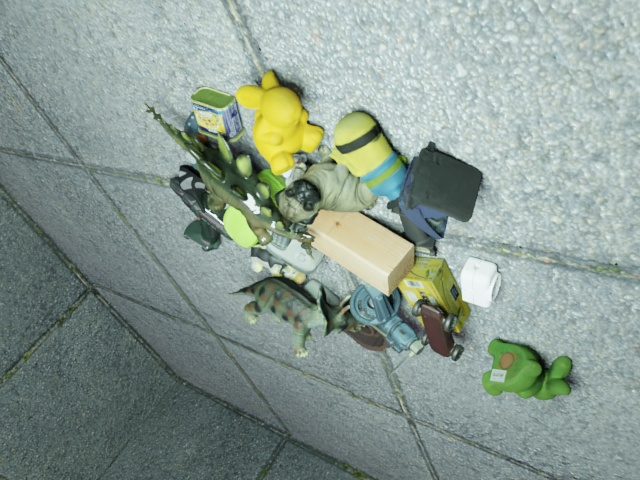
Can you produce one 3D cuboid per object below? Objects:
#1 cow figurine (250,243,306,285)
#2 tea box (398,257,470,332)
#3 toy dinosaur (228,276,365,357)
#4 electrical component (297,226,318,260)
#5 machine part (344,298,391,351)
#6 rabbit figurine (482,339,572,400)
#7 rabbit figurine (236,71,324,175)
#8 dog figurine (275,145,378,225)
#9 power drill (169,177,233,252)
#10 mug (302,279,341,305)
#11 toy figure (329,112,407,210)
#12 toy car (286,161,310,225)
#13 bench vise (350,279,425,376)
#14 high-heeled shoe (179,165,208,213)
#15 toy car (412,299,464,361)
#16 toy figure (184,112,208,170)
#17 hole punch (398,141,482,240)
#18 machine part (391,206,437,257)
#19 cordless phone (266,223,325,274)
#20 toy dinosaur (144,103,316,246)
[{"bbox_3d":[-0.113,0.056,1.449,0.168,0.068,0.098,21,141,23],"label":"cow figurine"},{"bbox_3d":[0.243,0.117,1.152,0.098,0.068,0.169,5,139,43],"label":"tea box"},{"bbox_3d":[-0.087,0.163,1.402,0.405,0.131,0.192,24,115,22],"label":"toy dinosaur"},{"bbox_3d":[-0.002,-0.005,1.216,0.045,0.102,0.078,-32,86,52],"label":"electrical component"},{"bbox_3d":[0.125,0.225,1.447,0.180,0.056,0.179,26,148,18],"label":"machine part"},{"bbox_3d":[0.461,0.286,1.154,0.170,0.121,0.159,30,148,-27],"label":"rabbit figurine"},{"bbox_3d":[-0.067,-0.221,0.950,0.162,0.122,0.173,58,171,5],"label":"rabbit figurine"},{"bbox_3d":[0.019,-0.073,0.995,0.172,0.190,0.121,43,150,-15],"label":"dog figurine"},{"bbox_3d":[-0.329,-0.064,1.502,0.232,0.086,0.207,34,143,-1],"label":"power drill"},{"bbox_3d":[-0.007,0.164,1.484,0.107,0.081,0.109,48,153,1],"label":"mug"},{"bbox_3d":[0.096,-0.140,0.930,0.180,0.082,0.089,49,130,-7],"label":"toy figure"},{"bbox_3d":[-0.036,-0.090,1.102,0.056,0.073,0.201,12,162,12],"label":"toy car"},{"bbox_3d":[0.145,0.163,1.230,0.224,0.129,0.240,58,176,39],"label":"bench vise"},{"bbox_3d":[-0.262,-0.165,1.314,0.249,0.086,0.145,-30,79,40],"label":"high-heeled shoe"},{"bbox_3d":[0.249,0.185,1.121,0.089,0.053,0.201,26,155,36],"label":"toy car"},{"bbox_3d":[-0.281,-0.225,1.232,0.064,0.058,0.154,9,144,5],"label":"toy figure"},{"bbox_3d":[0.187,-0.075,0.881,0.116,0.142,0.092,25,155,-4],"label":"hole punch"},{"bbox_3d":[0.182,-0.020,1.055,0.084,0.039,0.138,15,147,47],"label":"machine part"},{"bbox_3d":[-0.046,-0.016,1.260,0.147,0.089,0.184,32,146,9],"label":"cordless phone"},{"bbox_3d":[-0.195,-0.132,1.120,0.472,0.105,0.198,34,159,20],"label":"toy dinosaur"}]
